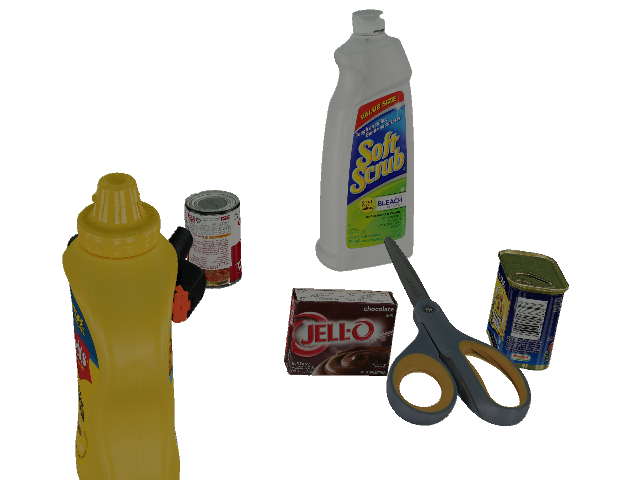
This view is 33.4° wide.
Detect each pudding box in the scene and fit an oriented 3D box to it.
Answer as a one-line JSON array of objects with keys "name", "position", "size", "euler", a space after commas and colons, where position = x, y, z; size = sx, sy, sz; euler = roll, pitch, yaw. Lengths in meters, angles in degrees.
[{"name": "pudding box", "position": [0.021, 0.099, 1.150], "size": [0.113, 0.090, 0.039], "euler": [1, 25, -11]}]

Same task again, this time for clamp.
[{"name": "clamp", "position": [-0.144, 0.025, 0.968], "size": [0.120, 0.039, 0.172], "euler": [-15, 31, -30]}]

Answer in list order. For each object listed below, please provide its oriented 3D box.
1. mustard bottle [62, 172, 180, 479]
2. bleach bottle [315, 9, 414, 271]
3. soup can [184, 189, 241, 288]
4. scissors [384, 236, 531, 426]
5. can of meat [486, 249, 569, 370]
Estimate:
[{"name": "mustard bottle", "position": [-0.105, 0.052, 0.568], "size": [0.058, 0.192, 0.096], "euler": [-4, 32, -15]}, {"name": "bleach bottle", "position": [0.042, -0.100, 1.058], "size": [0.102, 0.251, 0.068], "euler": [-10, 24, -17]}, {"name": "soup can", "position": [-0.130, -0.002, 1.295], "size": [0.068, 0.102, 0.068], "euler": [1, 26, -1]}, {"name": "scissors", "position": [0.059, 0.059, 0.707], "size": [0.096, 0.016, 0.202], "euler": [-14, 37, -25]}, {"name": "can of meat", "position": [0.195, 0.065, 1.016], "size": [0.057, 0.084, 0.102], "euler": [8, 18, -1]}]
